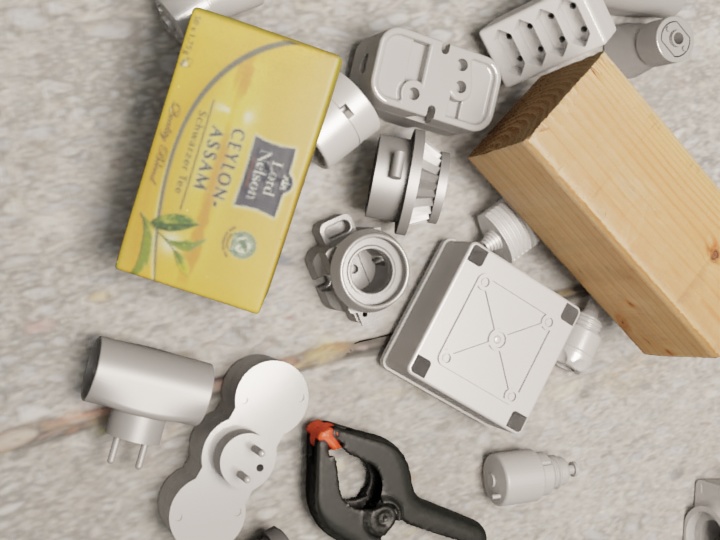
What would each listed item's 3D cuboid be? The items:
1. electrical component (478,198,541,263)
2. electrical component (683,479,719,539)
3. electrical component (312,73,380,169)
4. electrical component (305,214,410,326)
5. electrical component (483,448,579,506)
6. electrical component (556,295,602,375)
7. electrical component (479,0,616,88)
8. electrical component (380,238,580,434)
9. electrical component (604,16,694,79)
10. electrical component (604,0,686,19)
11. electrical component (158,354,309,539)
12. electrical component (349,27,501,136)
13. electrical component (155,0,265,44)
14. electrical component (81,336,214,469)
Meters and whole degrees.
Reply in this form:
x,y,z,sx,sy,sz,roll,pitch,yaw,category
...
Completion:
x,y,z,sx,sy,sz,roll,pitch,yaw,category
0.124,-0.040,0.809,0.081,0.043,0.043,-36,105,-17,electrical component
0.330,0.224,0.846,0.062,0.150,0.089,3,91,-23,electrical component
-0.022,-0.103,0.743,0.047,0.055,0.055,-43,107,-11,electrical component
0.000,0.000,0.754,0.058,0.057,0.078,-26,102,-19,electrical component
0.131,0.157,0.823,0.078,0.040,0.040,-3,94,-21,electrical component
0.173,0.048,0.838,0.035,0.035,0.061,31,78,-20,electrical component
0.144,-0.182,0.800,0.047,0.083,0.075,61,34,-13,electrical component
0.089,0.049,0.792,0.109,0.056,0.108,31,81,-20,electrical component
0.226,-0.174,0.832,0.044,0.065,0.044,-1,93,-22,electrical component
0.212,-0.240,0.835,0.077,0.044,0.079,3,91,-22,electrical component
-0.080,0.124,0.718,0.052,0.074,0.138,32,81,-20,electrical component
0.043,-0.131,0.764,0.095,0.059,0.053,14,87,-22,electrical component
-0.102,-0.179,0.714,0.065,0.044,0.044,-36,105,-12,electrical component
-0.144,0.091,0.707,0.077,0.044,0.079,17,86,-22,electrical component
